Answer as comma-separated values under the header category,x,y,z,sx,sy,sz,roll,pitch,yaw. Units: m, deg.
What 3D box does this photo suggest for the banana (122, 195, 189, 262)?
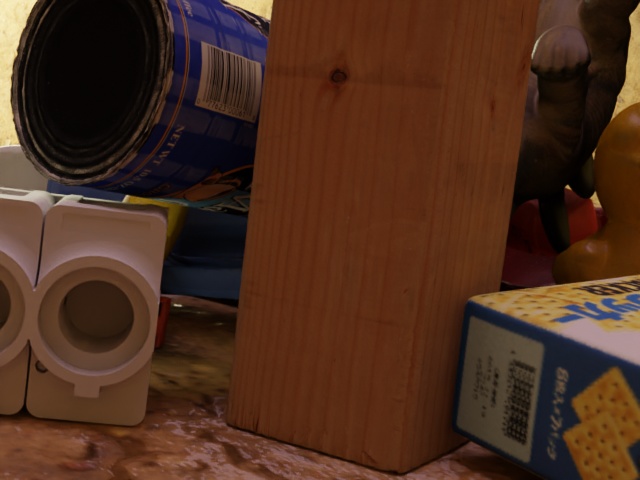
category,x,y,z,sx,sy,sz,roll,pitch,yaw
banana,-0.124,0.009,0.554,0.037,0.069,0.197,-19,26,54

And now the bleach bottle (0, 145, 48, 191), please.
category,x,y,z,sx,sy,sz,roll,pitch,yaw
bleach bottle,-0.195,-0.015,0.827,0.068,0.102,0.251,1,0,2

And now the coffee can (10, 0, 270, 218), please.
category,x,y,z,sx,sy,sz,roll,pitch,yaw
coffee can,-0.060,-0.066,0.514,0.103,0.103,0.140,11,1,37

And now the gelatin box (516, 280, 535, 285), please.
category,x,y,z,sx,sy,sz,roll,pitch,yaw
gelatin box,0.125,0.039,0.902,0.089,0.030,0.073,6,8,-15

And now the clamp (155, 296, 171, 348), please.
category,x,y,z,sx,sy,sz,roll,pitch,yaw
clamp,-0.190,0.029,0.619,0.210,0.036,0.164,10,0,-3

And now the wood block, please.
category,x,y,z,sx,sy,sz,roll,pitch,yaw
wood block,0.028,-0.016,0.471,0.091,0.206,0.090,11,8,30

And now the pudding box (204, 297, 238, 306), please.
category,x,y,z,sx,sy,sz,roll,pitch,yaw
pudding box,-0.072,-0.002,0.786,0.114,0.090,0.039,11,5,38

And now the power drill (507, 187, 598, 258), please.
category,x,y,z,sx,sy,sz,roll,pitch,yaw
power drill,0.103,0.012,0.745,0.187,0.057,0.185,-21,29,-29

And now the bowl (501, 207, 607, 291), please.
category,x,y,z,sx,sy,sz,roll,pitch,yaw
bowl,0.196,0.028,0.824,0.162,0.055,0.162,-8,22,3

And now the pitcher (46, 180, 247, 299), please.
category,x,y,z,sx,sy,sz,roll,pitch,yaw
pitcher,-0.050,-0.018,0.663,0.243,0.145,0.149,-2,-17,24
